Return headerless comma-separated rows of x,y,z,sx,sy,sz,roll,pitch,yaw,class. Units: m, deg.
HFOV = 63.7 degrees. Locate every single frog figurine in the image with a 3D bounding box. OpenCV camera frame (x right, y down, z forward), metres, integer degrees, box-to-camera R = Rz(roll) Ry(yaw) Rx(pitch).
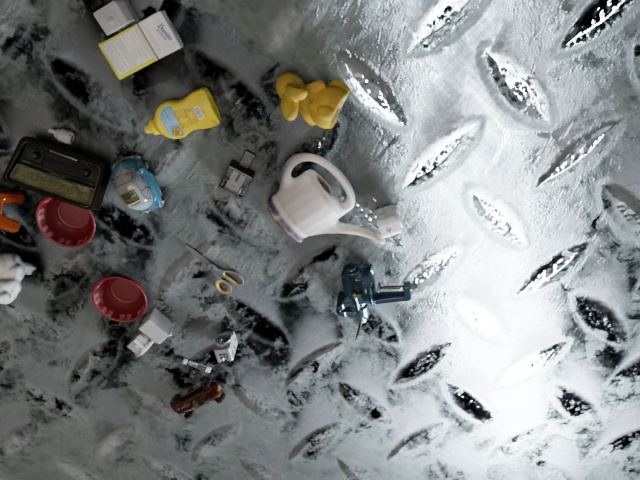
-0.900,0.114,1.455,0.137,0.162,0.120,-12,115,8,frog figurine

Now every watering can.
0.004,-0.069,1.373,0.222,0.106,0.344,-33,110,18,watering can
